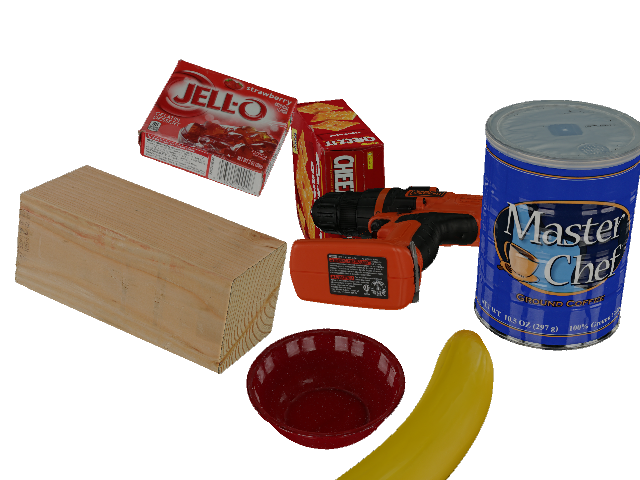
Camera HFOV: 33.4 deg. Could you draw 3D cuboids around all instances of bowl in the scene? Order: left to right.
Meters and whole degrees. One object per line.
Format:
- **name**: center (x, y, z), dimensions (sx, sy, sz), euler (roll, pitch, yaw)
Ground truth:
- **bowl**: center (0.006, 0.162, 1.095), dimensions (0.162, 0.055, 0.162), euler (-2, 35, 1)

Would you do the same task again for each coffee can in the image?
- **coffee can**: center (0.159, -0.012, 0.724), dimensions (0.103, 0.140, 0.103), euler (-1, 28, 0)

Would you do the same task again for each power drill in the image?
- **power drill**: center (0.047, -0.002, 0.920), dimensions (0.185, 0.057, 0.187), euler (2, 20, 26)

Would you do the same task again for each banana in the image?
- **banana**: center (0.047, 0.107, 0.578), dimensions (0.070, 0.037, 0.197), euler (18, 41, 39)

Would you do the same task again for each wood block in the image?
- **wood block**: center (-0.144, 0.020, 0.893), dimensions (0.206, 0.090, 0.090), euler (21, 27, 20)

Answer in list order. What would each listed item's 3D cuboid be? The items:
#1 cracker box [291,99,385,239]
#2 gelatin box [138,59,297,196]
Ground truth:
- **cracker box**: center (0.018, -0.052, 1.167), dimensions (0.072, 0.164, 0.214), euler (-6, 21, -7)
- **gelatin box**: center (-0.069, -0.078, 0.724), dimensions (0.089, 0.073, 0.030), euler (20, -37, 2)
